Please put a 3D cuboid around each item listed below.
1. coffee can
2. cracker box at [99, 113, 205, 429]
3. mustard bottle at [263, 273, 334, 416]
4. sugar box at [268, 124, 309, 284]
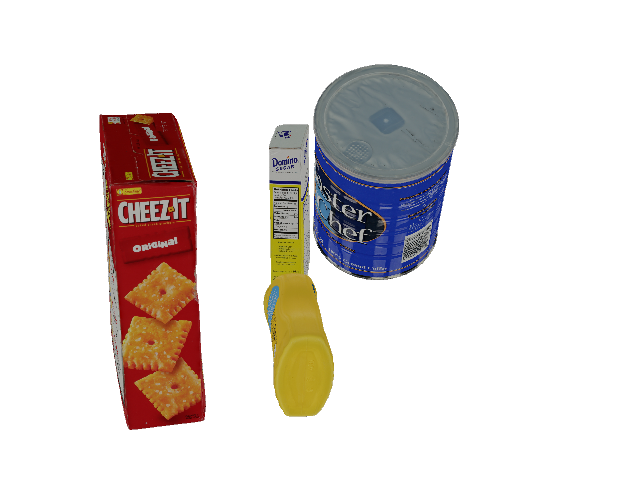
[{"bbox_3d":[0.045,-0.048,0.807,0.103,0.103,0.140,0,-32,-1],"label":"coffee can"},{"bbox_3d":[-0.139,0.020,0.880,0.072,0.214,0.164,-4,26,-13],"label":"cracker box"},{"bbox_3d":[-0.026,0.089,1.095,0.058,0.096,0.191,-1,27,-7],"label":"mustard bottle"},{"bbox_3d":[-0.037,-0.042,1.275,0.048,0.176,0.093,0,23,5],"label":"sugar box"}]
